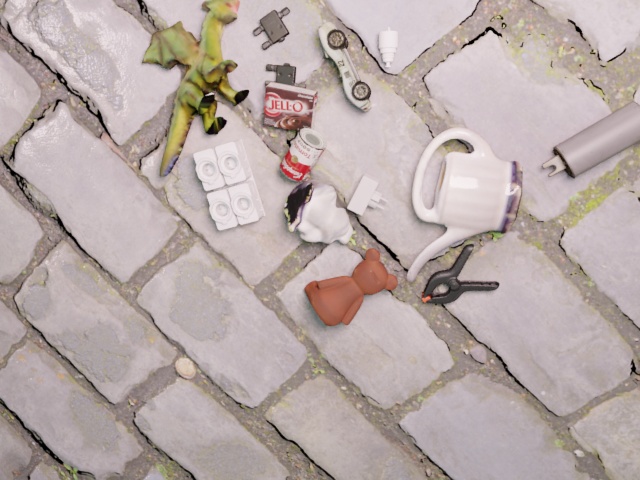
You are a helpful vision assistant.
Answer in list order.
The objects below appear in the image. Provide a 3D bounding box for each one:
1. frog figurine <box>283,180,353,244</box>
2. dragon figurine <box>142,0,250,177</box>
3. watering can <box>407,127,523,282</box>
[{"bbox_3d":[0.004,-0.059,1.165,0.158,0.123,0.138,20,83,-36],"label":"frog figurine"},{"bbox_3d":[-0.303,-0.363,1.155,0.407,0.122,0.245,-45,75,14],"label":"dragon figurine"},{"bbox_3d":[0.303,-0.061,1.095,0.224,0.105,0.344,9,104,7],"label":"watering can"}]
